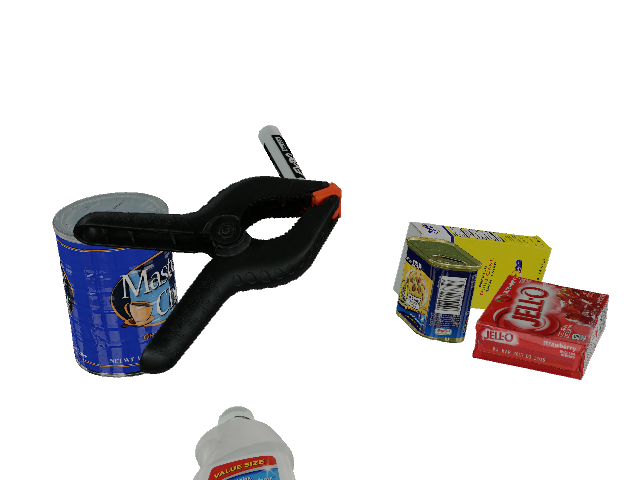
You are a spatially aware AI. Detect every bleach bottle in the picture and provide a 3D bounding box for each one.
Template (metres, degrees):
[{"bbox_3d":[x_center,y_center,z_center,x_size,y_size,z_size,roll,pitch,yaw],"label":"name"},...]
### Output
[{"bbox_3d":[-0.063,0.209,0.773,0.102,0.068,0.251,-5,29,-5],"label":"bleach bottle"}]

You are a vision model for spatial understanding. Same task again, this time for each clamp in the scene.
[{"bbox_3d":[-0.070,-0.001,0.682,0.171,0.120,0.039,-31,-21,-22],"label":"clamp"}]

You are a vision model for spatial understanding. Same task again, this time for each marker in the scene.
[{"bbox_3d":[-0.025,-0.055,0.879,0.020,0.020,0.121,0,38,-25],"label":"marker"}]

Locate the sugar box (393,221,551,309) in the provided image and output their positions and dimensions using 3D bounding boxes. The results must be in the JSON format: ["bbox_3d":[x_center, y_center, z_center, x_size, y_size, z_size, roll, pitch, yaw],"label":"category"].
[{"bbox_3d":[0.185,0.035,1.301,0.176,0.093,0.048,5,21,-19],"label":"sugar box"}]

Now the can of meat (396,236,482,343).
[{"bbox_3d":[0.120,0.050,1.107,0.057,0.084,0.102,5,14,-17],"label":"can of meat"}]

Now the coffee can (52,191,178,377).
[{"bbox_3d":[-0.184,0.039,0.980,0.103,0.140,0.103,-3,25,1],"label":"coffee can"}]

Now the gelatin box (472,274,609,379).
[{"bbox_3d":[0.151,0.057,0.725,0.073,0.030,0.089,11,23,22],"label":"gelatin box"}]
